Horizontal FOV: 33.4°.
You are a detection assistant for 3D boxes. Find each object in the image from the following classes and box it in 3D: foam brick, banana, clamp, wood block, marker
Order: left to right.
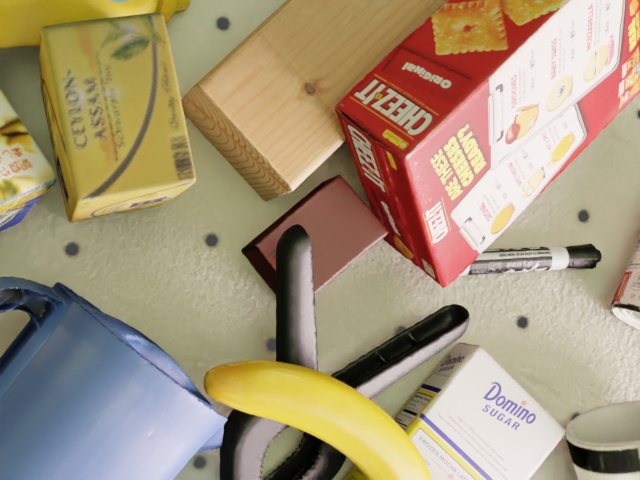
[{"bbox_3d":[-0.005,0.001,0.718,0.078,0.051,0.053,-39,95,-13],"label":"foam brick"},{"bbox_3d":[0.004,0.105,0.704,0.164,0.036,0.210,18,101,-33],"label":"clamp"},{"bbox_3d":[0.015,-0.131,0.710,0.206,0.090,0.091,-44,99,-12],"label":"wood block"},{"bbox_3d":[0.015,0.128,0.660,0.197,0.037,0.069,48,67,-19],"label":"banana"},{"bbox_3d":[0.147,0.014,0.771,0.121,0.020,0.020,-3,88,-14],"label":"marker"}]

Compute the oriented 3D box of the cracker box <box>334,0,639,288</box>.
[{"bbox_3d":[0.119,-0.095,0.697,0.213,0.164,0.072,-44,58,-12],"label":"cracker box"}]

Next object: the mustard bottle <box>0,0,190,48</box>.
[{"bbox_3d":[-0.158,-0.155,0.655,0.191,0.058,0.096,-8,48,-46],"label":"mustard bottle"}]

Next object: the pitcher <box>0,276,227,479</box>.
[{"bbox_3d":[-0.185,0.148,0.627,0.149,0.145,0.242,37,82,13],"label":"pitcher"}]

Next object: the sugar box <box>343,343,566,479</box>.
[{"bbox_3d":[0.078,0.166,0.733,0.093,0.048,0.176,45,76,-10],"label":"sugar box"}]

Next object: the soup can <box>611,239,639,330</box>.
[{"bbox_3d":[0.261,0.018,0.774,0.068,0.069,0.102,28,82,-11],"label":"soup can"}]
